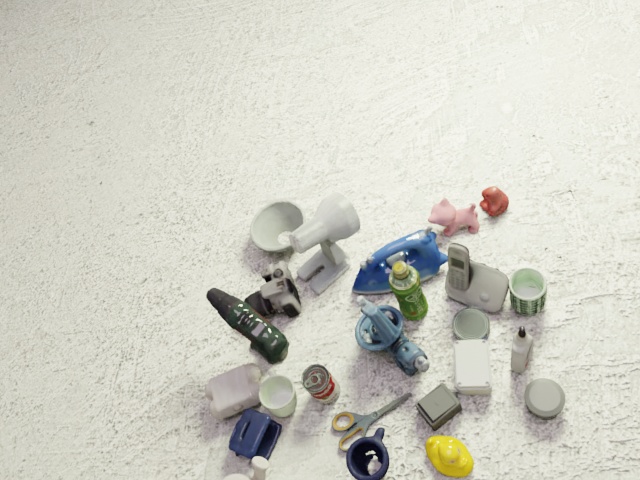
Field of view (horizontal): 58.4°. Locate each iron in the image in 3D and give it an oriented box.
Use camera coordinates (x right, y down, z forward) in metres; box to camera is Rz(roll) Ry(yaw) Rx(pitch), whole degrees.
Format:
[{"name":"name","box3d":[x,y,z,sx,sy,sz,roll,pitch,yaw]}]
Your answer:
[{"name":"iron","box3d":[0.182,0.049,1.423,0.258,0.142,0.118,-25,55,3]}]

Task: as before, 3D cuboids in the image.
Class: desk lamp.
[{"name":"desk lamp","box3d":[0.013,0.005,1.464,0.203,0.214,0.117,-43,56,-10]}]

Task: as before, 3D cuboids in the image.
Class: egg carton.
[{"name":"egg carton","box3d":[-0.206,0.372,1.402,0.150,0.070,0.107,-25,55,3]}]

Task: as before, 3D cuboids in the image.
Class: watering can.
[{"name":"watering can","box3d":[-0.172,0.541,1.209,0.100,0.194,0.173,8,62,23]}]

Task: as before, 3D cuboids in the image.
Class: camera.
[{"name":"camera","box3d":[-0.133,0.139,1.502,0.136,0.101,0.143,-22,55,5]}]

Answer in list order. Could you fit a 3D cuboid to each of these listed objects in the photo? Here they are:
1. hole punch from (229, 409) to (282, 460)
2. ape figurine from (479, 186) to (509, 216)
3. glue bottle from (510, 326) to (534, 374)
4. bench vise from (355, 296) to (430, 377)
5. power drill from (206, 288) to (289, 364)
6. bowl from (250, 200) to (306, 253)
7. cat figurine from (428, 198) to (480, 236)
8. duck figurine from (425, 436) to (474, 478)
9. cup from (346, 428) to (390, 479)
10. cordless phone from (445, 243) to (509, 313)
[{"name":"hole punch","box3d":[-0.159,0.451,1.323,0.100,0.091,0.109,13,65,26]},{"name":"ape figurine","box3d":[0.442,-0.107,1.461,0.076,0.092,0.078,0,60,19]},{"name":"glue bottle","box3d":[0.427,0.222,1.213,0.037,0.173,0.078,14,65,26]},{"name":"bench vise","box3d":[0.162,0.203,1.287,0.206,0.220,0.121,18,67,28]},{"name":"power drill","box3d":[-0.162,0.218,1.396,0.228,0.209,0.076,29,72,31]},{"name":"bowl","box3d":[-0.109,-0.026,1.611,0.167,0.075,0.167,-9,57,14]},{"name":"cat figurine","box3d":[0.337,-0.066,1.455,0.127,0.118,0.067,-12,57,12]},{"name":"duck figurine","box3d":[0.265,0.442,1.186,0.104,0.086,0.077,27,72,31]},{"name":"cup","box3d":[0.115,0.462,1.220,0.091,0.095,0.118,17,67,27]},{"name":"cordless phone","box3d":[0.357,0.080,1.317,0.147,0.185,0.094,17,66,27]}]
